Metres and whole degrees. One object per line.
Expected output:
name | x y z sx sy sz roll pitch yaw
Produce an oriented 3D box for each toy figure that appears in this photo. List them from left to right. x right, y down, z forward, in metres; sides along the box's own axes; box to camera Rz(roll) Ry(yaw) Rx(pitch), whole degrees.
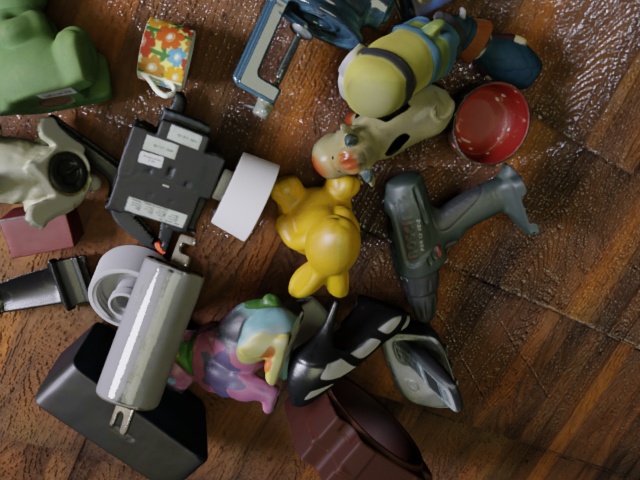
toy figure | 0.100 -0.205 0.620 0.180 0.089 0.082 -31 123 -24
toy figure | 0.217 -0.250 0.706 0.154 0.058 0.064 25 97 -13

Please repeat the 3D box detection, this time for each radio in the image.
radio | -0.259 0.224 0.738 0.073 0.131 0.229 -40 113 5

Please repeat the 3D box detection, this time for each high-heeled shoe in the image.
high-heeled shoe | 0.050 0.154 0.747 0.248 0.086 0.145 15 95 -52

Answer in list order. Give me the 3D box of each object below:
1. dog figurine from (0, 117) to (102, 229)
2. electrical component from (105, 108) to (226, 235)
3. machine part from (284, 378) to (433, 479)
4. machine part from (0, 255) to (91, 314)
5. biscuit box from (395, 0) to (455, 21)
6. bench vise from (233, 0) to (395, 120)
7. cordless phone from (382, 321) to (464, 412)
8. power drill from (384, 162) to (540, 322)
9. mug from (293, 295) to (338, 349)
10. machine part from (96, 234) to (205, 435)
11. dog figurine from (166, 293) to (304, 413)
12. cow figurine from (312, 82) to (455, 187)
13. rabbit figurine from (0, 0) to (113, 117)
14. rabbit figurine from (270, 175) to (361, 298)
dog figurine | -0.378 -0.075 0.626 0.172 0.191 0.121 31 64 -49
electrical component | -0.180 -0.085 0.643 0.115 0.058 0.134 20 102 -25
machine part | 0.055 0.290 0.789 0.201 0.202 0.087 38 96 -21
machine part | -0.371 0.065 0.709 0.139 0.039 0.084 -11 117 -9
biscuit box | 0.096 -0.369 0.635 0.063 0.059 0.202 -28 113 -1
bench vise | -0.040 -0.261 0.614 0.223 0.129 0.240 24 96 -20
cordless phone | 0.172 0.212 0.795 0.089 0.184 0.146 -24 113 -7
power drill | 0.201 -0.007 0.778 0.207 0.086 0.231 -20 109 10
mug | -0.021 0.141 0.792 0.110 0.081 0.107 -23 103 7
machine part | -0.202 0.109 0.642 0.079 0.079 0.243 19 86 -18
dog figurine | -0.144 0.136 0.714 0.219 0.108 0.191 15 122 5
cow figurine | 0.080 -0.134 0.681 0.195 0.127 0.085 -28 110 -3
rabbit figurine | -0.325 -0.229 0.589 0.159 0.121 0.170 -15 94 1
rabbit figurine | -0.001 -0.002 0.688 0.122 0.173 0.162 3 105 -17
